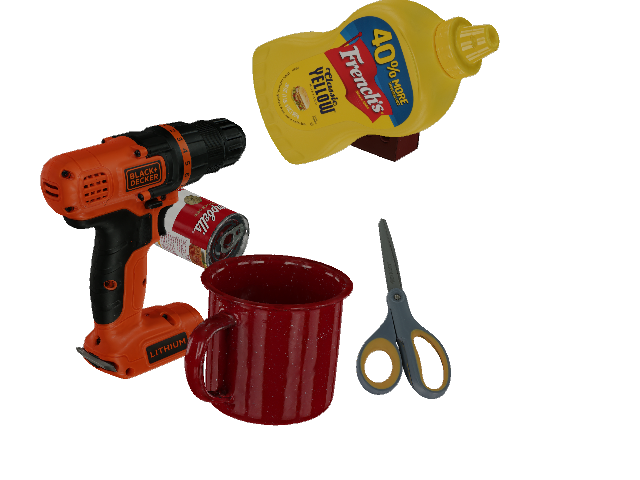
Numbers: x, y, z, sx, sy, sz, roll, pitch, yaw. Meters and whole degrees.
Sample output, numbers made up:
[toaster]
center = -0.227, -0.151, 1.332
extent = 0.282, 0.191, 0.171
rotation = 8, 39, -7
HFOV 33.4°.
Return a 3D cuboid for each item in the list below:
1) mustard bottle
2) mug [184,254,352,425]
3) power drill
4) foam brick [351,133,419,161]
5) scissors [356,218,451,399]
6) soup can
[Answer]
[mustard bottle]
center = 0.041, -0.119, 0.764
extent = 0.192, 0.096, 0.058
rotation = -12, 8, 39
[mug]
center = -0.037, 0.064, 0.653
extent = 0.093, 0.081, 0.117
rotation = 17, 22, 35
[power drill]
center = -0.130, 0.002, 0.846
extent = 0.184, 0.188, 0.057
rotation = -20, 27, -41
[foam brick]
center = 0.070, -0.132, 1.221
extent = 0.078, 0.053, 0.051
rotation = 23, 35, 30
[scissors]
center = 0.058, 0.069, 1.027
extent = 0.096, 0.202, 0.016
rotation = -16, -32, -15
[soup can]
center = -0.135, -0.014, 1.120
extent = 0.102, 0.068, 0.068
rotation = 24, 12, 27
